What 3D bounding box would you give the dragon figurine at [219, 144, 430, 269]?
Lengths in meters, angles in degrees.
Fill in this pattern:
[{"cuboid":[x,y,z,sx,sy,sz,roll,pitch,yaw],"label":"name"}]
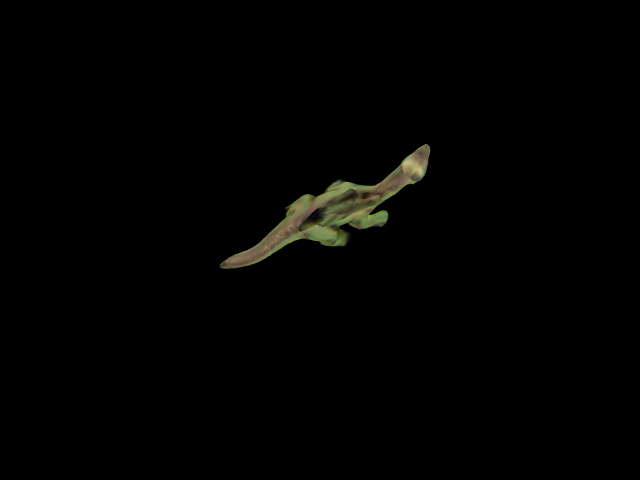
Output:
[{"cuboid":[0.003,-0.043,0.850,0.411,0.123,0.241,-28,-5,-3],"label":"dragon figurine"}]
